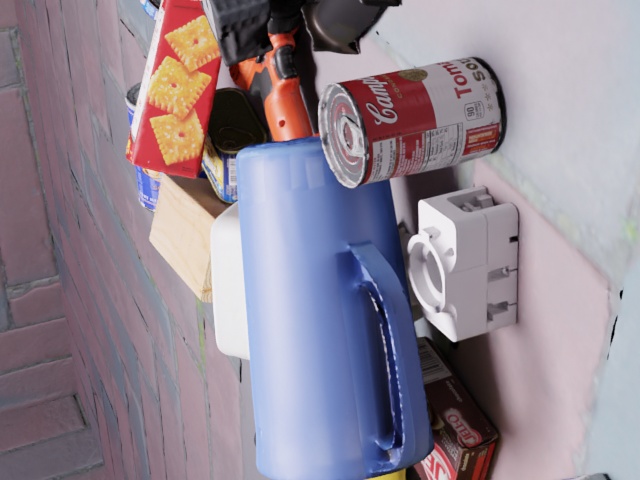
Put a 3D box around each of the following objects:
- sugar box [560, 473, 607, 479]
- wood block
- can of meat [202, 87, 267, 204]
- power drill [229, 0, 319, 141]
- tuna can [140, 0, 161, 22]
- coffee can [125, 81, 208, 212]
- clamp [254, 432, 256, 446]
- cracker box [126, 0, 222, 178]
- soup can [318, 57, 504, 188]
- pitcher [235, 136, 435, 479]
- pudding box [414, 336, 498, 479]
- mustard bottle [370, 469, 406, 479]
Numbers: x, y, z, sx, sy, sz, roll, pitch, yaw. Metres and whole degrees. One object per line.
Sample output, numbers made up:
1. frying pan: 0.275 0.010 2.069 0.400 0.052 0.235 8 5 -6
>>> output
1. sugar box: 0.119 0.196 0.725 0.176 0.093 0.048 129 124 -65
2. wood block: -0.115 -0.003 1.195 0.206 0.090 0.090 37 117 60
3. can of meat: -0.098 -0.101 1.164 0.084 0.057 0.102 95 153 -47
4. power drill: -0.022 -0.136 0.942 0.185 0.057 0.188 121 134 -63
5. tuna can: -0.154 -0.274 1.156 0.034 0.086 0.086 141 113 -71
6. coffee can: -0.178 -0.116 1.301 0.103 0.102 0.140 -130 32 -51
7. clamp: -0.024 0.102 0.966 0.210 0.036 0.164 96 -168 -70
8. cracker box: -0.134 -0.173 1.054 0.164 0.072 0.214 -154 77 -77
9. soup can: 0.059 -0.077 0.690 0.069 0.102 0.068 166 90 -71
10. pitcher: 0.011 0.047 0.771 0.144 0.149 0.243 -25 -71 -70
11. pudding box: 0.091 0.146 0.845 0.090 0.039 0.113 95 153 -43
12. mustard bottle: 0.055 0.248 0.979 0.096 0.058 0.191 -123 23 -76
